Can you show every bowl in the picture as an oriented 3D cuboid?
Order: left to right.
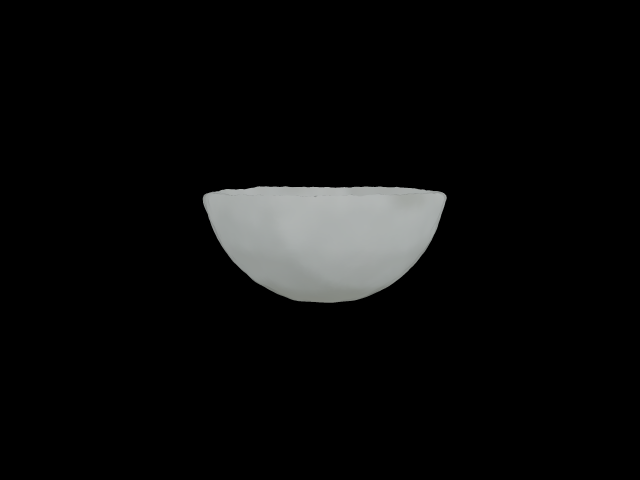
[{"bbox_3d":[0.004,0.001,0.400,0.167,0.075,0.167,0,7,0],"label":"bowl"}]
